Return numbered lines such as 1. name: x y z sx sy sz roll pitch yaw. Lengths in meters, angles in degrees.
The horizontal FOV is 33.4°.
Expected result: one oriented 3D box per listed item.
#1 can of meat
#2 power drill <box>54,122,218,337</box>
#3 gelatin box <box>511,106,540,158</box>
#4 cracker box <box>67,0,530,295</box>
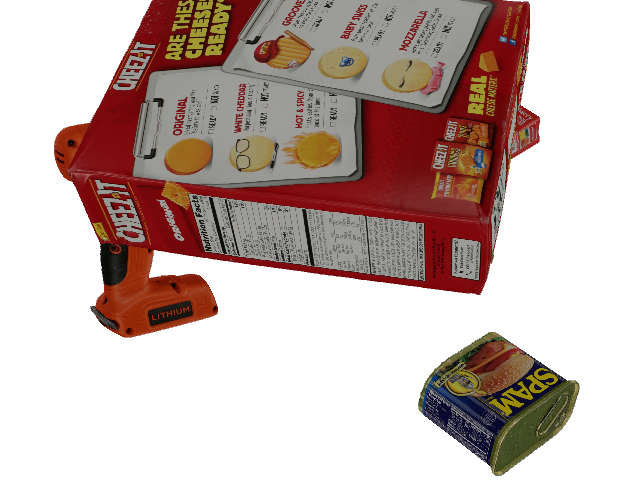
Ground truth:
1. can of meat: 0.141 0.127 0.855 0.101 0.057 0.084 -25 45 -36
2. power drill: -0.130 -0.022 0.911 0.184 0.188 0.057 -13 22 -30
3. gelatin box: 0.120 -0.093 0.861 0.073 0.030 0.089 -30 47 -17
4. cracker box: -0.003 -0.063 0.581 0.214 0.164 0.072 7 -38 13
